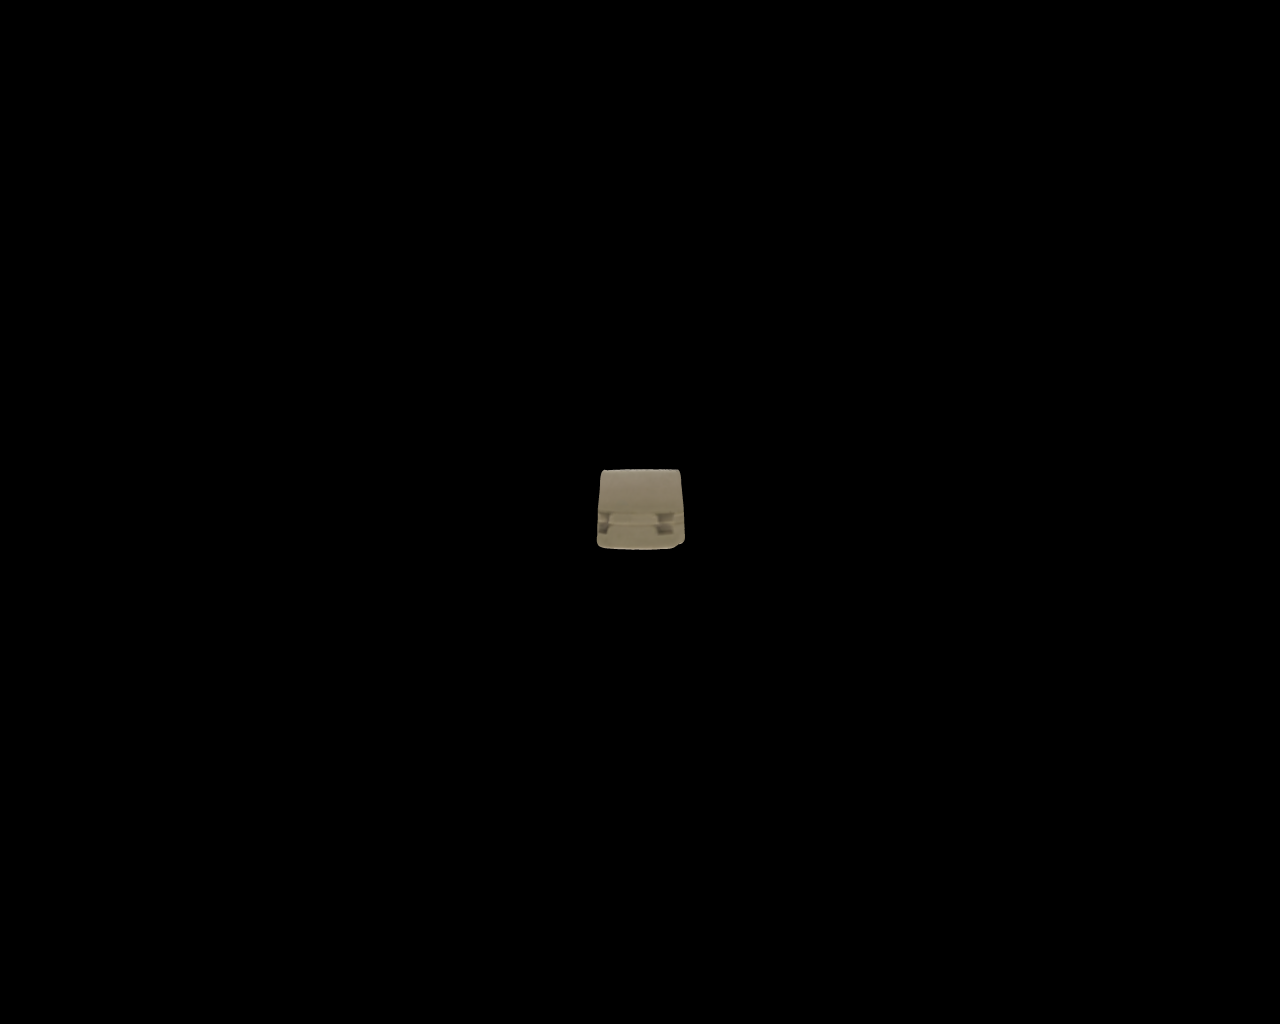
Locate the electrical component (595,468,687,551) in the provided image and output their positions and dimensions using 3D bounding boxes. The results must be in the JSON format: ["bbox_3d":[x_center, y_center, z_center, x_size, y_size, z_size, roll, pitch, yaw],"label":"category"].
[{"bbox_3d":[0.001,-0.003,0.650,0.055,0.047,0.055,0,3,0],"label":"electrical component"}]
